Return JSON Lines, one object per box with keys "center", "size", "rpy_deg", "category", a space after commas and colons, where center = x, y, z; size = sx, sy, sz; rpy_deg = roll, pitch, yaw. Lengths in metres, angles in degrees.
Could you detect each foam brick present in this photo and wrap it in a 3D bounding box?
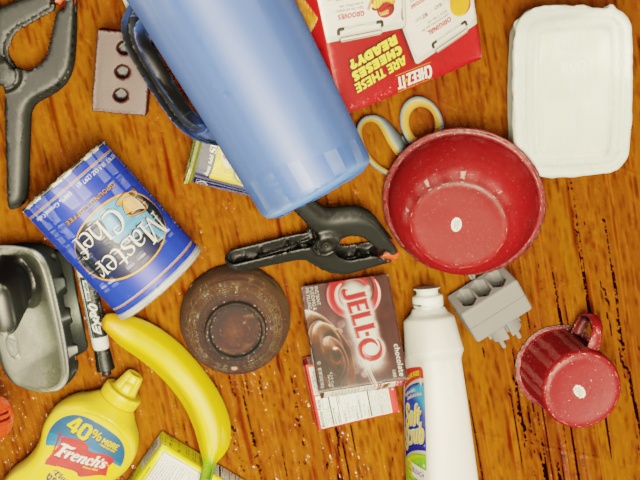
{"center": [-0.186, -0.160, 1.012], "size": [0.053, 0.051, 0.078], "rpy_deg": [4, 100, -7], "category": "foam brick"}

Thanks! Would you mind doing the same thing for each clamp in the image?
{"center": [-0.291, -0.145, 1.011], "size": [0.164, 0.036, 0.210], "rpy_deg": [44, 93, -8], "category": "clamp"}
{"center": [-0.007, 0.001, 1.051], "size": [0.171, 0.039, 0.120], "rpy_deg": [21, 128, -26], "category": "clamp"}

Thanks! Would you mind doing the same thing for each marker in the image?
{"center": [-0.225, 0.078, 1.069], "size": [0.020, 0.020, 0.121], "rpy_deg": [-10, 101, -4], "category": "marker"}

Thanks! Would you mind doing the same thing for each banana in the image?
{"center": [-0.142, 0.144, 1.067], "size": [0.037, 0.069, 0.198], "rpy_deg": [-29, 97, 32], "category": "banana"}

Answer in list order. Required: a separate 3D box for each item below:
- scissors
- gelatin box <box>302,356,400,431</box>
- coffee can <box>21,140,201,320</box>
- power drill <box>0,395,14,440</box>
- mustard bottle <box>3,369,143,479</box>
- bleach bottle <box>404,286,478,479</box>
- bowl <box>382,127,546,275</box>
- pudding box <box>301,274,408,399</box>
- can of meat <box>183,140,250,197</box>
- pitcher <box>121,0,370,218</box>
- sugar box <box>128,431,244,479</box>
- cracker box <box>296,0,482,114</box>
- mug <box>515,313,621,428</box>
{"center": [0.121, -0.061, 1.077], "size": [0.096, 0.016, 0.201], "rpy_deg": [-45, 101, 4], "category": "scissors"}
{"center": [0.032, 0.149, 1.100], "size": [0.089, 0.030, 0.073], "rpy_deg": [-12, 102, -3], "category": "gelatin box"}
{"center": [-0.197, -0.009, 1.013], "size": [0.103, 0.103, 0.140], "rpy_deg": [-40, 101, 3], "category": "coffee can"}
{"center": [-0.388, 0.110, 1.025], "size": [0.185, 0.057, 0.187], "rpy_deg": [-7, 97, 21], "category": "power drill"}
{"center": [-0.238, 0.211, 1.072], "size": [0.096, 0.058, 0.192], "rpy_deg": [34, 95, -9], "category": "mustard bottle"}
{"center": [0.117, 0.171, 1.087], "size": [0.068, 0.103, 0.251], "rpy_deg": [-7, 95, -13], "category": "bleach bottle"}
{"center": [0.136, -0.025, 1.035], "size": [0.162, 0.055, 0.162], "rpy_deg": [5, 117, 10], "category": "bowl"}
{"center": [0.033, 0.095, 1.063], "size": [0.090, 0.039, 0.113], "rpy_deg": [-9, 73, -3], "category": "pudding box"}
{"center": [-0.079, -0.095, 1.032], "size": [0.084, 0.057, 0.102], "rpy_deg": [14, 99, -10], "category": "can of meat"}
{"center": [-0.066, -0.142, 0.926], "size": [0.145, 0.149, 0.243], "rpy_deg": [-29, 95, -10], "category": "pitcher"}
{"center": [-0.115, 0.283, 1.104], "size": [0.176, 0.048, 0.093], "rpy_deg": [34, 96, -14], "category": "sugar box"}
{"center": [0.049, -0.243, 0.963], "size": [0.164, 0.072, 0.214], "rpy_deg": [-24, 118, -21], "category": "cracker box"}
{"center": [0.260, 0.131, 1.091], "size": [0.093, 0.081, 0.117], "rpy_deg": [21, 98, -9], "category": "mug"}
